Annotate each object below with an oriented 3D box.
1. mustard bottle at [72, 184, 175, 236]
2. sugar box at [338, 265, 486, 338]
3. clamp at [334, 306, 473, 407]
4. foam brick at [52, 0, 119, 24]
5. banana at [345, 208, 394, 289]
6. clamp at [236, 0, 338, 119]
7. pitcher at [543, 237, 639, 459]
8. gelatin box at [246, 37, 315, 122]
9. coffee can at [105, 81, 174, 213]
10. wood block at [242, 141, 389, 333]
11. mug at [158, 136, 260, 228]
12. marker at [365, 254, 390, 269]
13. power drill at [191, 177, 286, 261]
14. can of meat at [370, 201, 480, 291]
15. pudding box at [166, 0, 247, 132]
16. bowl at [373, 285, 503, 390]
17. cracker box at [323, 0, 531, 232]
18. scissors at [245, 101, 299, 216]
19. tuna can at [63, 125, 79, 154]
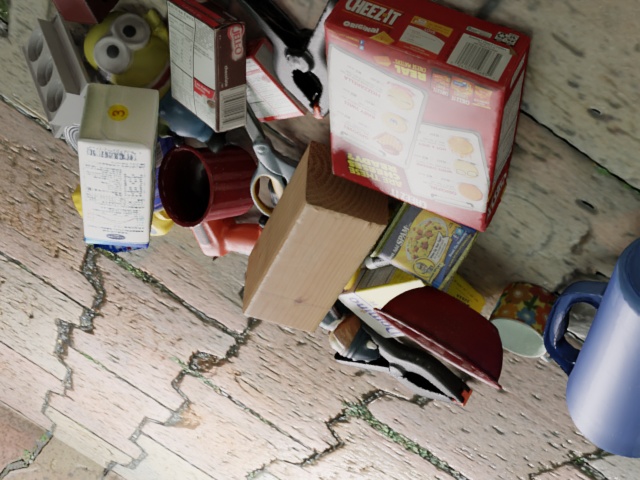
[{"bbox_3d":[-0.245,-0.045,1.427,0.192,0.058,0.096,-1,137,46],"label":"mustard bottle"},{"bbox_3d":[0.105,0.071,1.278,0.093,0.048,0.177,41,150,-19],"label":"sugar box"},{"bbox_3d":[0.105,0.168,1.449,0.210,0.036,0.165,30,153,9],"label":"clamp"},{"bbox_3d":[-0.241,-0.263,1.068,0.051,0.053,0.078,12,148,31],"label":"foam brick"},{"bbox_3d":[0.055,0.006,1.214,0.069,0.037,0.198,54,147,-2],"label":"banana"},{"bbox_3d":[-0.007,-0.179,0.987,0.120,0.039,0.171,17,153,37],"label":"clamp"},{"bbox_3d":[0.311,0.097,1.033,0.149,0.145,0.243,-6,143,-1],"label":"pitcher"},{"bbox_3d":[-0.058,-0.161,1.077,0.073,0.030,0.089,-2,140,49],"label":"gelatin box"},{"bbox_3d":[-0.218,-0.109,1.245,0.103,0.102,0.140,23,151,15],"label":"coffee can"},{"bbox_3d":[-0.008,0.002,1.151,0.090,0.090,0.206,16,139,-14],"label":"wood block"},{"bbox_3d":[-0.127,-0.075,1.203,0.093,0.081,0.117,-31,76,42],"label":"mug"},{"bbox_3d":[0.094,0.016,1.227,0.020,0.020,0.121,42,151,-20],"label":"marker"},{"bbox_3d":[-0.077,-0.023,1.292,0.188,0.057,0.184,13,140,33],"label":"power drill"},{"bbox_3d":[0.113,-0.007,1.102,0.084,0.057,0.102,29,126,0],"label":"can of meat"},{"bbox_3d":[-0.109,-0.173,1.032,0.090,0.039,0.113,40,138,40],"label":"pudding box"},{"bbox_3d":[0.138,0.096,1.147,0.162,0.055,0.162,33,175,3],"label":"bowl"},{"bbox_3d":[0.093,-0.117,0.954,0.164,0.072,0.214,23,152,17],"label":"cracker box"},{"bbox_3d":[-0.041,-0.094,1.126,0.096,0.016,0.202,2,140,5],"label":"scissors"},{"bbox_3d":[-0.280,-0.127,1.353,0.086,0.033,0.086,24,152,14],"label":"tuna can"}]
